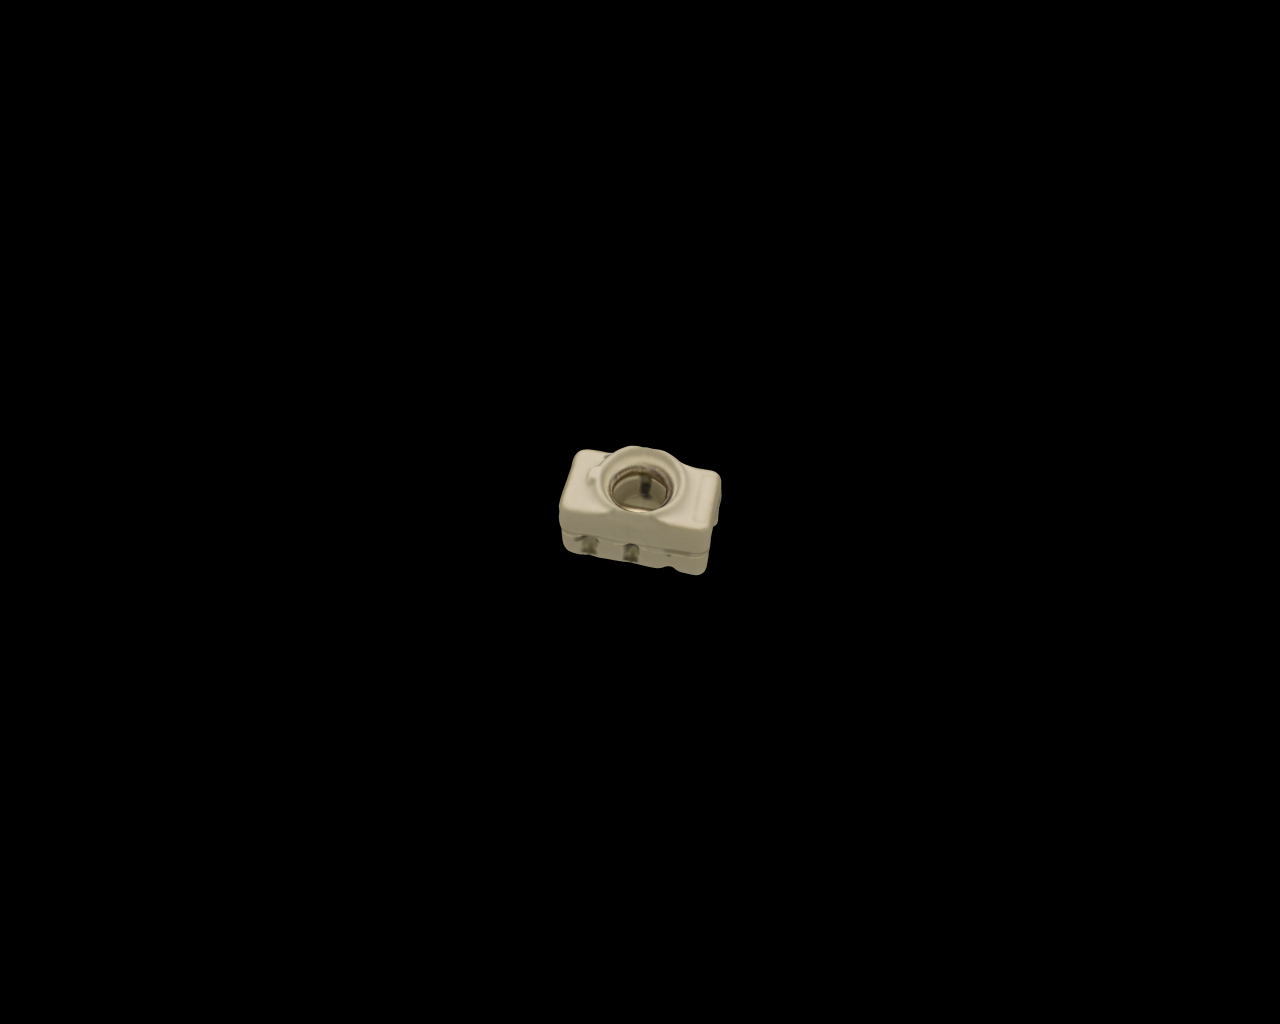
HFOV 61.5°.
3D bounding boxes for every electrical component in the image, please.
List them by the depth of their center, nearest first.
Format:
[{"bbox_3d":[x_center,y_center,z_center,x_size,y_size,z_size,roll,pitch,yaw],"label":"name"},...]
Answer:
[{"bbox_3d":[0.001,-0.003,0.650,0.089,0.050,0.055,10,-36,8],"label":"electrical component"}]
